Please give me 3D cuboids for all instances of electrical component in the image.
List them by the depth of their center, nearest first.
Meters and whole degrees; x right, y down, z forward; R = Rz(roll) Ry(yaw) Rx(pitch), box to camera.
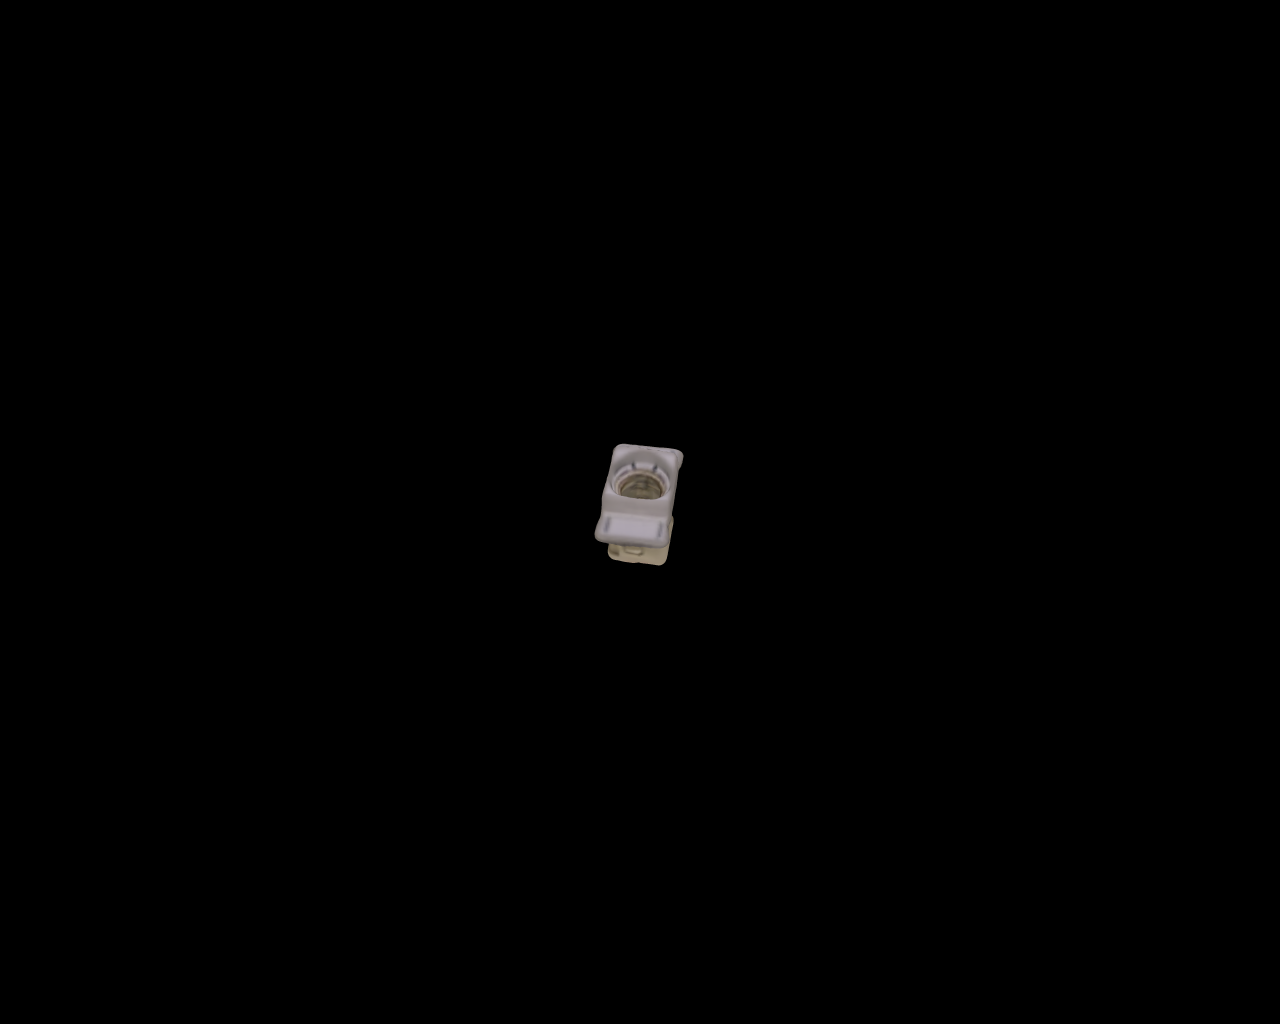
[{"bbox_3d":[0.001,-0.003,0.650,0.042,0.081,0.063,7,-43,7],"label":"electrical component"}]
